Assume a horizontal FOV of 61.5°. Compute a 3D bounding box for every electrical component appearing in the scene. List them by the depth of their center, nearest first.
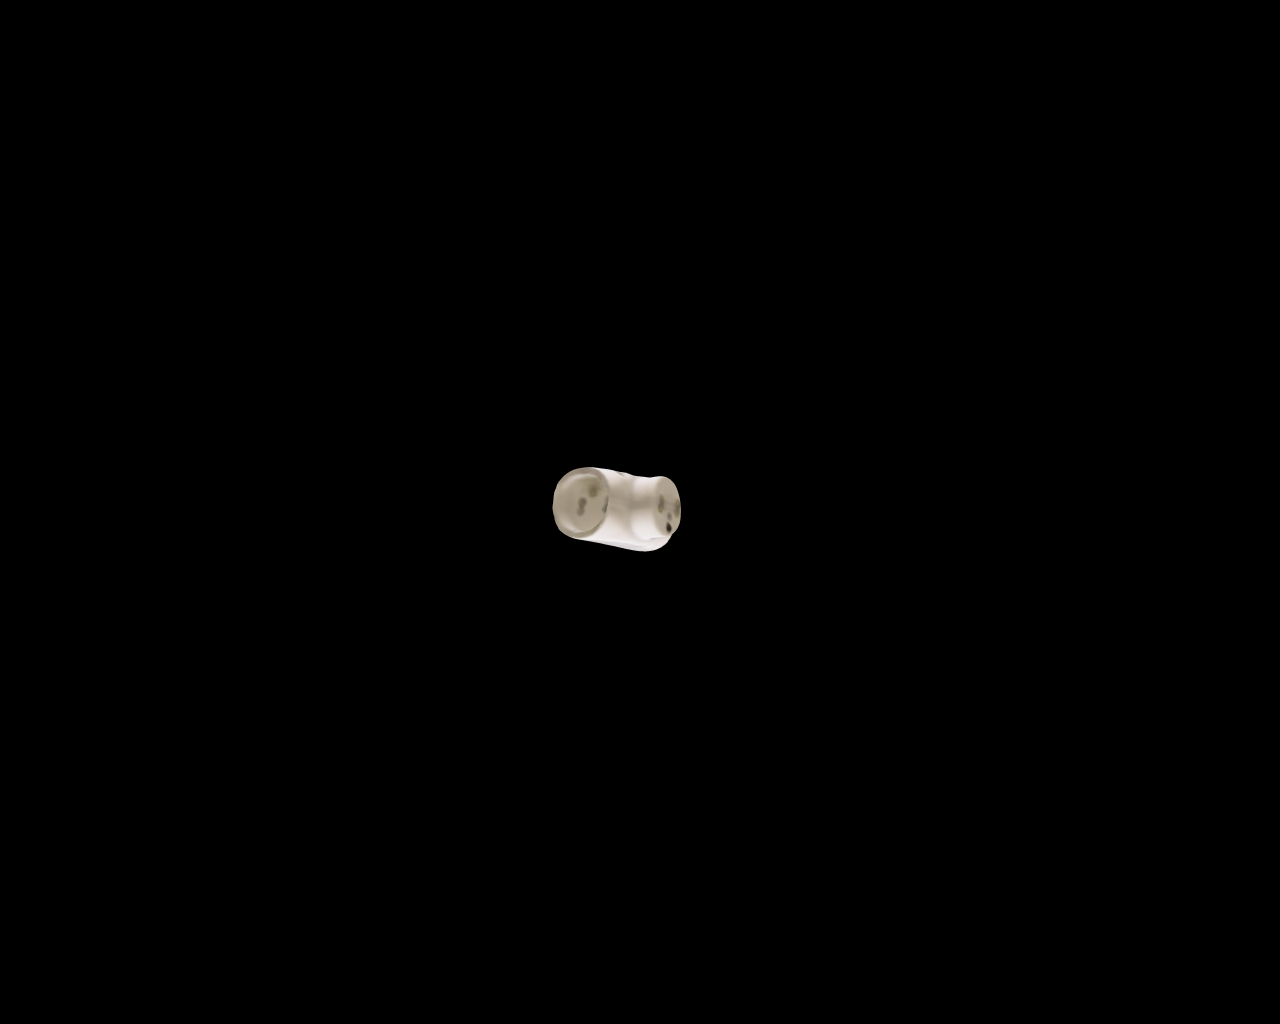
[{"bbox_3d":[0.001,-0.003,0.650,0.079,0.044,0.077,-6,-11,31],"label":"electrical component"}]
